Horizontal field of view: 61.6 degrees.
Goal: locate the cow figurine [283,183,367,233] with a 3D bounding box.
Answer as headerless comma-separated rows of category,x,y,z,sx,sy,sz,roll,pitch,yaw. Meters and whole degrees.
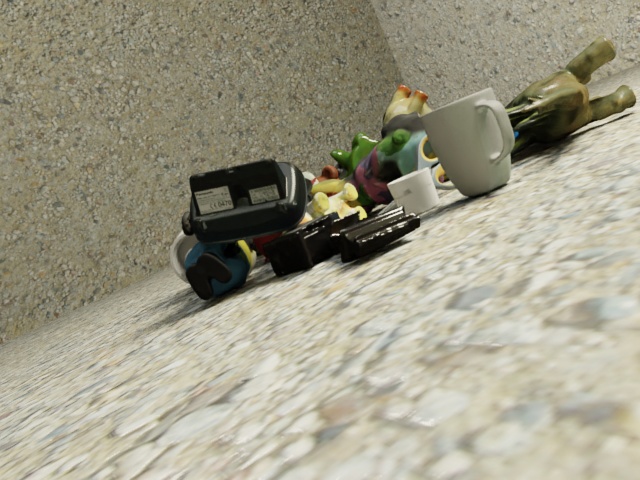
cow figurine,-0.011,-0.023,0.775,0.098,0.068,0.167,-26,0,38

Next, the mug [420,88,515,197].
mug,0.175,-0.105,0.590,0.081,0.107,0.110,-27,10,-23

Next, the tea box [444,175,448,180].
tea box,0.264,-0.163,0.959,0.169,0.068,0.098,-26,7,-39

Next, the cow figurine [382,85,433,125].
cow figurine,0.188,-0.191,1.022,0.127,0.194,0.086,-55,47,8

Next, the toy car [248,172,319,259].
toy car,-0.078,-0.043,0.999,0.201,0.056,0.074,-46,41,8

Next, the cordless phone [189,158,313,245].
cordless phone,-0.083,-0.060,0.712,0.147,0.088,0.184,-11,10,10

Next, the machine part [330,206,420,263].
machine part,0.046,-0.007,0.559,0.084,0.039,0.139,-30,8,-11

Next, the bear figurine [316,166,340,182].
bear figurine,-0.031,-0.069,1.078,0.132,0.120,0.196,-30,13,-25

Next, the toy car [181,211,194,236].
toy car,-0.159,-0.041,0.896,0.089,0.053,0.202,-1,17,6

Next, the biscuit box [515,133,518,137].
biscuit box,0.392,-0.226,1.056,0.203,0.062,0.059,-23,7,9

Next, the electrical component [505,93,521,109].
electrical component,0.342,-0.226,0.930,0.094,0.021,0.063,-2,-34,-44

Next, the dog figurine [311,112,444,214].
dog figurine,0.084,-0.100,0.875,0.219,0.108,0.191,-27,-14,11

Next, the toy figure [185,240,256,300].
toy figure,-0.134,0.025,0.725,0.082,0.089,0.180,-15,4,5

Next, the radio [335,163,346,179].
radio,0.069,-0.139,1.270,0.131,0.073,0.230,-54,13,-10

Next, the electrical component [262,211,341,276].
electrical component,-0.001,-0.002,0.653,0.119,0.047,0.075,-30,9,-38

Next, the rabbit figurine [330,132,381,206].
rabbit figurine,0.088,-0.128,1.072,0.121,0.159,0.170,-34,-8,-9

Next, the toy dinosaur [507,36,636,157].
toy dinosaur,0.332,-0.186,0.770,0.199,0.105,0.471,-30,-6,16
